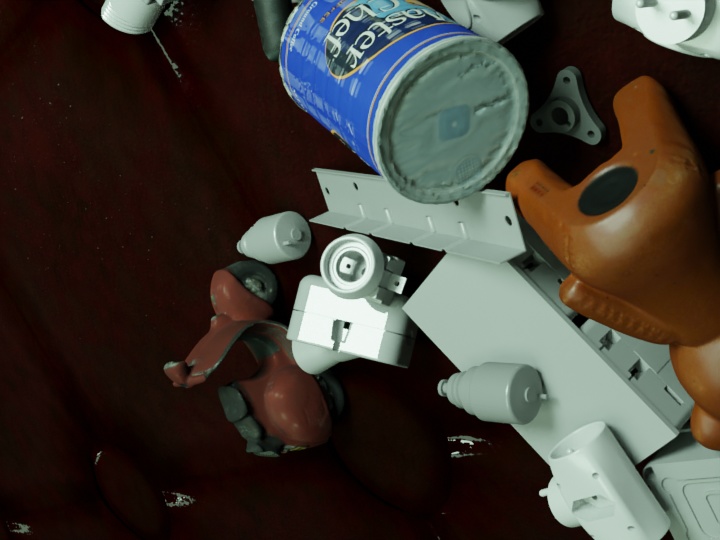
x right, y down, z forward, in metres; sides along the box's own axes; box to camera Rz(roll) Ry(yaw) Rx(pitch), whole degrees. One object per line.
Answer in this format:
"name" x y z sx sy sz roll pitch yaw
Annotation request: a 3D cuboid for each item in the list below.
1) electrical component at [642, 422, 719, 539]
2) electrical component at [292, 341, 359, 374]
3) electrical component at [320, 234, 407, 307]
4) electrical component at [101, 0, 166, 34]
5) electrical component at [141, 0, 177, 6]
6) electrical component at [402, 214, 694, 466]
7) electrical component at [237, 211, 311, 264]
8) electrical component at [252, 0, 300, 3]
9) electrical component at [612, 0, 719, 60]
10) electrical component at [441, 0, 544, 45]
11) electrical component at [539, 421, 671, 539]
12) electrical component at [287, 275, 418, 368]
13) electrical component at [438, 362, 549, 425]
"electrical component" 0.252 0.137 0.689 0.113 0.057 0.078 -19 102 48
"electrical component" -0.020 0.061 0.911 0.065 0.044 0.044 -19 102 43
"electrical component" 0.000 0.000 0.792 0.066 0.055 0.048 20 89 21
"electrical component" -0.180 -0.222 0.874 0.043 0.043 0.081 52 139 3
"electrical component" -0.135 -0.249 0.799 0.061 0.062 0.096 53 139 3
"electrical component" 0.133 0.053 0.745 0.186 0.060 0.105 47 138 10
"electrical component" -0.076 -0.025 0.907 0.078 0.040 0.040 -10 108 46
"electrical component" -0.057 -0.234 0.740 0.059 0.054 0.095 10 122 39
"electrical component" 0.171 -0.139 0.568 0.077 0.079 0.044 29 119 27
"electrical component" 0.076 -0.178 0.643 0.077 0.044 0.079 57 175 -2
"electrical component" 0.151 0.147 0.708 0.077 0.043 0.079 56 139 -2
"electrical component" -0.003 0.037 0.848 0.095 0.054 0.059 12 85 21
"electrical component" 0.087 0.082 0.728 0.078 0.040 0.040 -1 115 44
